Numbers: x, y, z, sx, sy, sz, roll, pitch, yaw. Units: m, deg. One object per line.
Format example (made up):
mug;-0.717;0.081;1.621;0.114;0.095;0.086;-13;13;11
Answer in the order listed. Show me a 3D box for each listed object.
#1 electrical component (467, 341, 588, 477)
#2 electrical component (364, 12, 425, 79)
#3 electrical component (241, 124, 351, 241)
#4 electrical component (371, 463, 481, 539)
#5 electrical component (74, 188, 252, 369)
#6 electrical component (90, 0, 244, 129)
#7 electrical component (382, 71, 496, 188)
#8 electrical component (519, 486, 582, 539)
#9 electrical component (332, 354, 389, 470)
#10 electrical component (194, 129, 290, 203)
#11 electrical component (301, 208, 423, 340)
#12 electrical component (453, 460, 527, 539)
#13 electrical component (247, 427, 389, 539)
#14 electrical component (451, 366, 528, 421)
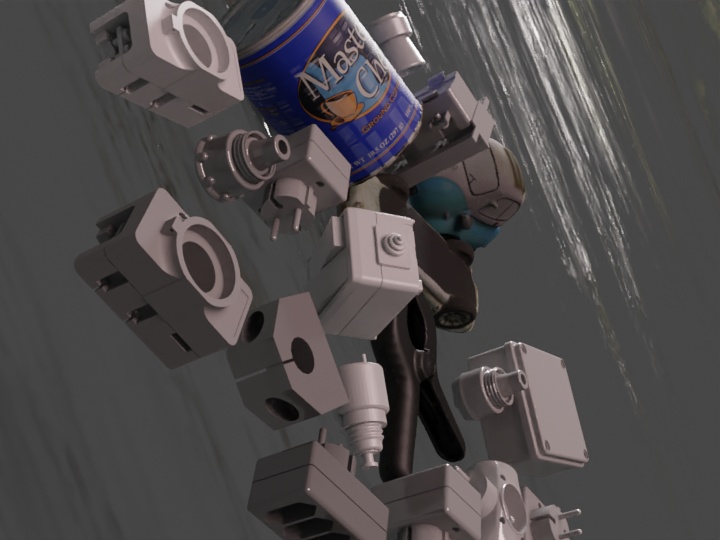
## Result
electrical component;0.156;0.131;0.994;0.109;0.056;0.108;22;51;-54
electrical component;0.033;-0.216;1.045;0.045;0.045;0.055;-22;89;-63
electrical component;-0.048;-0.051;0.752;0.047;0.066;0.076;47;34;-35
electrical component;0.044;0.185;0.744;0.047;0.066;0.076;47;34;-34
electrical component;-0.107;0.005;0.616;0.089;0.056;0.050;52;31;-28
electrical component;-0.121;-0.137;0.697;0.089;0.056;0.050;21;52;-55
electrical component;0.043;-0.111;0.901;0.063;0.121;0.078;54;30;-20
electrical component;0.149;0.218;0.896;0.047;0.077;0.065;48;33;-33
electrical component;0.001;0.101;0.756;0.040;0.040;0.078;25;49;-53
electrical component;-0.076;-0.074;0.720;0.048;0.062;0.048;31;52;-50
electrical component;0.000;0.000;0.763;0.061;0.096;0.061;9;57;-23
electrical component;0.096;0.186;0.858;0.079;0.044;0.077;49;33;-33
electrical component;-0.023;0.135;0.680;0.083;0.047;0.075;48;33;-32
electrical component;0.114;0.104;0.934;0.043;0.062;0.043;41;37;-41
